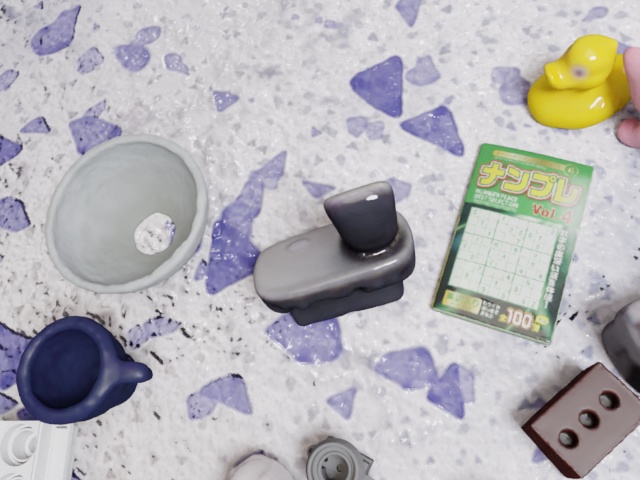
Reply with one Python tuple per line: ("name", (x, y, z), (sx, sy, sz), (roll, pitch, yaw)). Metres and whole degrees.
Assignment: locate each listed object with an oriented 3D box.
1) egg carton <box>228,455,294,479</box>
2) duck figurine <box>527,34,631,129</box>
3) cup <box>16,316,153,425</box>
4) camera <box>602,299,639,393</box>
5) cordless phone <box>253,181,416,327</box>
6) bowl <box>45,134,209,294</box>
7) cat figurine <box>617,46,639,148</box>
("egg carton", (-0.037, 0.257, 0.458), (0.107, 0.069, 0.150), (-44, 69, -6))
("duck figurine", (0.253, -0.158, 0.539), (0.104, 0.086, 0.077), (-16, 69, 5))
("cup", (-0.195, 0.123, 0.522), (0.117, 0.095, 0.092), (-1, 71, 11))
("camera", (0.318, 0.091, 0.431), (0.143, 0.101, 0.136), (-22, 68, 3))
("cordless phone", (0.004, 0.002, 0.477), (0.147, 0.185, 0.094), (-20, 68, 4))
("bowl", (-0.182, -0.019, 0.580), (0.167, 0.075, 0.167), (-3, 70, 10))
("cat figurine", (0.312, -0.111, 0.494), (0.067, 0.118, 0.127), (-26, 68, 2))
